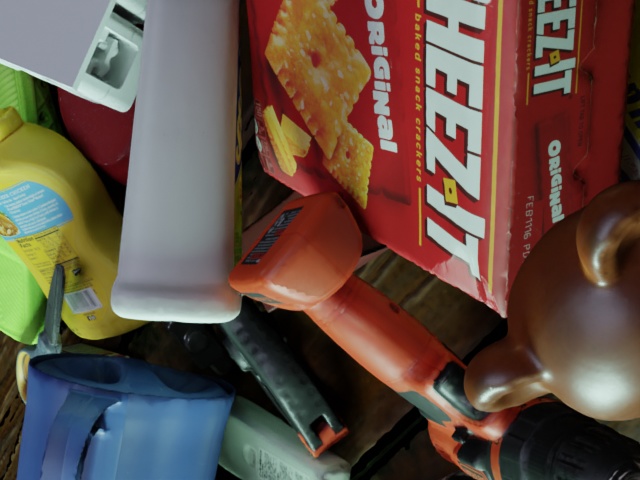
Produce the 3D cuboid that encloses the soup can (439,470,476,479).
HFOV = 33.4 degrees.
[{"bbox_3d":[0.057,0.178,0.610,0.102,0.068,0.068,-36,76,44],"label":"soup can"}]

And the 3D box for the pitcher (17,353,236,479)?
[{"bbox_3d":[-0.141,0.199,0.679,0.145,0.149,0.243,10,91,53],"label":"pitcher"}]

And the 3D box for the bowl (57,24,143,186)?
[{"bbox_3d":[-0.129,-0.100,0.721,0.162,0.055,0.162,13,110,41],"label":"bowl"}]

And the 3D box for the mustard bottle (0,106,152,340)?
[{"bbox_3d":[-0.186,-0.020,0.742,0.096,0.058,0.191,-13,119,39],"label":"mustard bottle"}]

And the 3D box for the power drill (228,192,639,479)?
[{"bbox_3d":[0.050,0.058,0.495,0.187,0.057,0.185,42,168,-10],"label":"power drill"}]

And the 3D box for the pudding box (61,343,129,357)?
[{"bbox_3d":[-0.176,0.143,0.838,0.090,0.039,0.113,3,106,52],"label":"pudding box"}]

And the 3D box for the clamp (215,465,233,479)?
[{"bbox_3d":[-0.066,0.207,0.757,0.210,0.036,0.165,53,135,20],"label":"clamp"}]

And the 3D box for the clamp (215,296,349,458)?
[{"bbox_3d":[-0.045,0.056,0.664,0.171,0.039,0.120,48,174,20],"label":"clamp"}]

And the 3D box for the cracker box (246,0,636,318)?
[{"bbox_3d":[0.042,-0.082,0.500,0.214,0.072,0.164,34,134,52],"label":"cracker box"}]

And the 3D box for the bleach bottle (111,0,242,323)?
[{"bbox_3d":[-0.069,-0.086,0.573,0.102,0.068,0.251,-148,62,-86],"label":"bleach bottle"}]

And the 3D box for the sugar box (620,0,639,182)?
[{"bbox_3d":[0.162,-0.074,0.454,0.177,0.048,0.093,-22,85,44],"label":"sugar box"}]

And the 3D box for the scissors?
[{"bbox_3d":[-0.192,0.096,0.782,0.096,0.016,0.202,64,148,12],"label":"scissors"}]

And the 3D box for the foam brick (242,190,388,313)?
[{"bbox_3d":[-0.004,0.001,0.631,0.078,0.051,0.053,-34,80,44],"label":"foam brick"}]
